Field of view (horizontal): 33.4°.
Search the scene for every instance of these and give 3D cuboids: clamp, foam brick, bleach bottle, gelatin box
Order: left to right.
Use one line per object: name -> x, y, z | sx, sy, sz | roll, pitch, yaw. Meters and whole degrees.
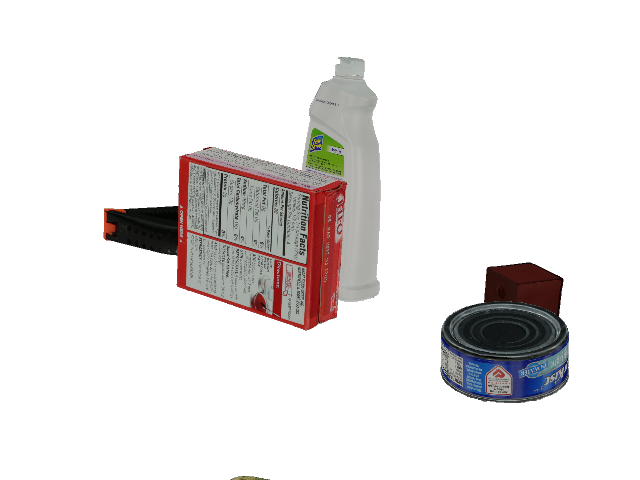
clamp -> -0.078, -0.005, 0.895 | 0.210, 0.036, 0.164 | 2, 13, -6
gelatin box -> -0.031, -0.002, 0.542 | 0.089, 0.073, 0.030 | 16, 23, 31
bleach bottle -> 0.026, -0.068, 1.145 | 0.103, 0.251, 0.067 | 17, 18, 38
foam brick -> 0.185, 0.065, 0.986 | 0.051, 0.078, 0.053 | -7, 19, -24

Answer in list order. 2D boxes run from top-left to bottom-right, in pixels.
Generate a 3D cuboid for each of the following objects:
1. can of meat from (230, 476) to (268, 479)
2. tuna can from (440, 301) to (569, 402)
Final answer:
can of meat -> -0.029, 0.236, 0.814 | 0.102, 0.084, 0.057 | 8, 14, 9
tuna can -> 0.123, 0.073, 0.714 | 0.086, 0.034, 0.086 | -3, 22, 1
